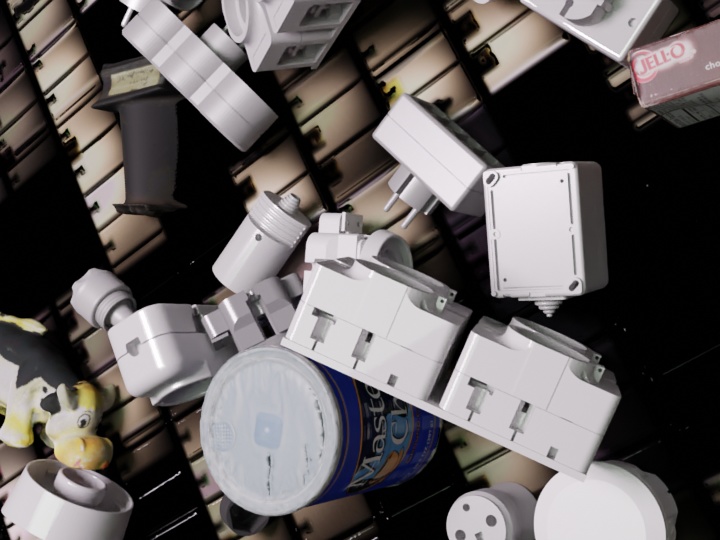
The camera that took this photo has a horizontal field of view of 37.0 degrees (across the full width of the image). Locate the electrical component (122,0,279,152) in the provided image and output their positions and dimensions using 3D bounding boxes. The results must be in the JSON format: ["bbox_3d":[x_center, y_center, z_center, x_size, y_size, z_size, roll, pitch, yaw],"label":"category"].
[{"bbox_3d":[-0.110,-0.162,0.818,0.073,0.052,0.138,-46,76,2],"label":"electrical component"}]

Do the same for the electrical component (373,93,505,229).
[{"bbox_3d":[0.045,-0.063,0.732,0.083,0.047,0.075,46,109,25],"label":"electrical component"}]

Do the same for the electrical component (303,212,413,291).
[{"bbox_3d":[0.000,0.000,0.750,0.057,0.058,0.078,3,89,34],"label":"electrical component"}]

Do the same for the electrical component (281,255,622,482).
[{"bbox_3d":[0.060,0.049,0.650,0.186,0.105,0.060,24,97,9],"label":"electrical component"}]

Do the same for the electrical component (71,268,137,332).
[{"bbox_3d":[-0.202,0.030,0.875,0.062,0.043,0.043,36,105,26],"label":"electrical component"}]

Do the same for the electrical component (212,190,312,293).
[{"bbox_3d":[-0.070,-0.022,0.800,0.043,0.043,0.081,44,108,25],"label":"electrical component"}]

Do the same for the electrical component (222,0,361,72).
[{"bbox_3d":[-0.068,-0.250,0.773,0.105,0.060,0.186,-43,62,62],"label":"electrical component"}]

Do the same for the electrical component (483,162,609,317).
[{"bbox_3d":[0.120,-0.019,0.681,0.062,0.061,0.096,-3,93,30],"label":"electrical component"}]

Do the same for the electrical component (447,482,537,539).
[{"bbox_3d":[0.086,0.161,0.690,0.045,0.055,0.045,-2,86,30],"label":"electrical component"}]

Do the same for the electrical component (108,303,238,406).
[{"bbox_3d":[-0.134,0.063,0.802,0.054,0.095,0.059,-30,72,26],"label":"electrical component"}]

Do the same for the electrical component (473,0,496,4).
[{"bbox_3d":[0.061,-0.240,0.700,0.138,0.074,0.052,70,161,0],"label":"electrical component"}]

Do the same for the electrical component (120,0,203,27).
[{"bbox_3d":[-0.170,-0.229,0.871,0.077,0.044,0.079,35,105,27],"label":"electrical component"}]

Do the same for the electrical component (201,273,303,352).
[{"bbox_3d":[-0.067,0.046,0.782,0.078,0.058,0.057,-26,73,-10],"label":"electrical component"}]

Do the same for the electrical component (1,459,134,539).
[{"bbox_3d":[-0.231,0.194,0.854,0.099,0.099,0.064,26,94,29],"label":"electrical component"}]

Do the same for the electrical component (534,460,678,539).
[{"bbox_3d":[0.151,0.155,0.654,0.080,0.051,0.080,-2,86,31],"label":"electrical component"}]

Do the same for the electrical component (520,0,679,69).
[{"bbox_3d":[0.141,-0.169,0.665,0.083,0.076,0.047,39,107,26],"label":"electrical component"}]
